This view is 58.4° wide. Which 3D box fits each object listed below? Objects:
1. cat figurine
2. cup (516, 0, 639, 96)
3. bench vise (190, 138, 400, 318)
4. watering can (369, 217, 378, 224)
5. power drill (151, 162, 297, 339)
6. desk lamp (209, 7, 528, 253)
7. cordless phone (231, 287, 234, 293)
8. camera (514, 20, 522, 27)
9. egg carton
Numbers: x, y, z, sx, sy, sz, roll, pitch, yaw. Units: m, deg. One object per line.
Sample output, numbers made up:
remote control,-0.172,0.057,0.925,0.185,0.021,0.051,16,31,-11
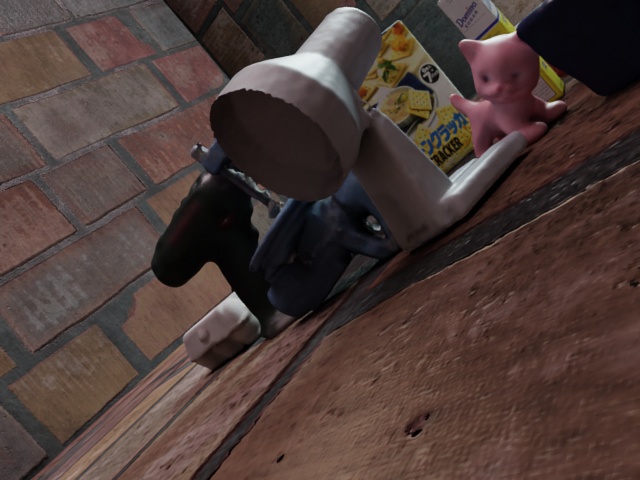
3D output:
cat figurine,0.175,-0.149,0.564,0.067,0.118,0.127,-42,3,-23
cup,0.221,-0.164,0.443,0.091,0.095,0.118,-40,3,1
bench vise,-0.020,-0.052,0.607,0.207,0.220,0.121,-40,3,5
watering can,0.052,-0.119,0.939,0.173,0.194,0.101,-41,3,-10
power drill,-0.085,0.005,0.697,0.229,0.208,0.076,-40,3,12
desk lamp,0.040,-0.092,0.503,0.204,0.213,0.117,-42,4,-32
cordless phone,-0.121,0.035,0.932,0.094,0.185,0.147,-41,3,-6
camera,0.369,-0.328,0.934,0.136,0.101,0.143,-39,4,30
egg carton,-0.131,0.125,0.831,0.150,0.069,0.107,-38,4,35
